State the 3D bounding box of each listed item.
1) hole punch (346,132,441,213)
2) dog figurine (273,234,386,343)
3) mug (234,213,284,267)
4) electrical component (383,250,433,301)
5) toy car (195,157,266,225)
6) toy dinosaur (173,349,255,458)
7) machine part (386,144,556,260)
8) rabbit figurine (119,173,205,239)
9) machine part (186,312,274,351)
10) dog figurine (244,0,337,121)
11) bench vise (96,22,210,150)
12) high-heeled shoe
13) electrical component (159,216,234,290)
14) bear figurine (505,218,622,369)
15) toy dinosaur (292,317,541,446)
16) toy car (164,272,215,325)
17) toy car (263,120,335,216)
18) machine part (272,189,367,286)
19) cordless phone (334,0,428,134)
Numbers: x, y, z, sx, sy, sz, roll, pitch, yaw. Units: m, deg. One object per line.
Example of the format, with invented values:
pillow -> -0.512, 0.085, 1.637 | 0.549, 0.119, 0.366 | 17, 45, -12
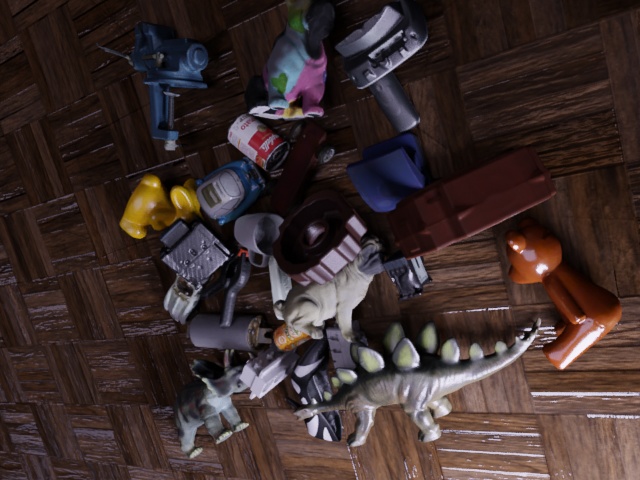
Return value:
hole punch -> 0.118, -0.104, 0.891 | 0.142, 0.092, 0.115 | -18, 102, 31
dog figurine -> 0.019, 0.068, 0.960 | 0.121, 0.172, 0.190 | -137, 58, -65
mug -> -0.123, -0.005, 1.063 | 0.107, 0.081, 0.109 | 15, 108, 52
electrical component -> 0.145, 0.037, 0.930 | 0.048, 0.075, 0.119 | -22, 98, 33
toy car -> -0.187, -0.092, 1.064 | 0.162, 0.103, 0.109 | -28, 92, 35
toy dinosaur -> -0.281, 0.394, 1.274 | 0.405, 0.131, 0.192 | -38, 73, 37
machine part -> 0.208, -0.053, 0.770 | 0.201, 0.201, 0.087 | -23, 86, -11
rabbit figurine -> -0.315, -0.061, 1.159 | 0.173, 0.122, 0.162 | 36, 111, -1
machine part -> -0.202, 0.201, 1.182 | 0.243, 0.079, 0.079 | -2, 105, 32
dog figurine -> -0.045, -0.317, 0.905 | 0.192, 0.108, 0.219 | 14, 96, 57
bench vise -> -0.310, -0.300, 1.056 | 0.224, 0.129, 0.240 | 9, 103, 26
high-heeled shoe -> 0.015, 0.305, 1.092 | 0.145, 0.086, 0.248 | 31, 124, 15
electrical component -> -0.263, 0.019, 1.106 | 0.115, 0.058, 0.134 | -46, 115, -2
bear figurine -> 0.339, 0.071, 0.804 | 0.196, 0.120, 0.132 | 43, 125, 13
toy dinosaur -> 0.163, 0.248, 0.953 | 0.472, 0.105, 0.198 | -17, 103, 15
toy car -> -0.302, 0.110, 1.221 | 0.074, 0.056, 0.201 | 38, 120, 14
toy car -> -0.037, -0.128, 0.994 | 0.089, 0.053, 0.202 | 45, 126, 22
machine part -> -0.002, -0.003, 0.940 | 0.179, 0.179, 0.056 | -17, 136, 33
cordless phone -> 0.125, -0.269, 0.851 | 0.147, 0.089, 0.184 | -28, 102, 35
